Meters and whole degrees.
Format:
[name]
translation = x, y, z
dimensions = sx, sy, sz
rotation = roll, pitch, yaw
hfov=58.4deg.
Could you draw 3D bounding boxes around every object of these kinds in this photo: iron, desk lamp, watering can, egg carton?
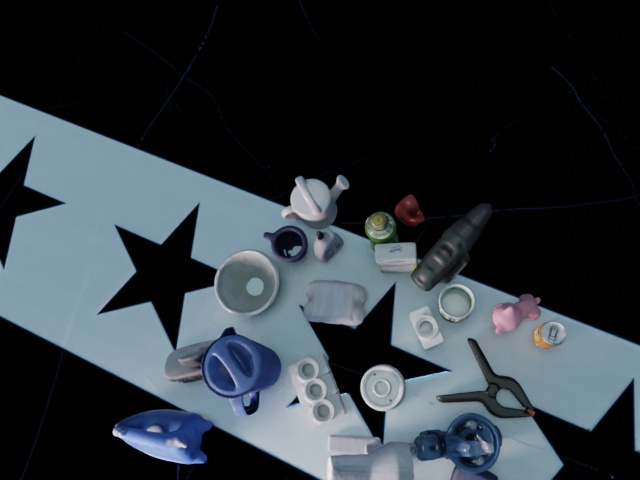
[iron]
translation = -0.395, 0.463, 1.351
dimensions = 0.258, 0.141, 0.119
rotation = 4, 77, 11
[desk lamp]
translation = 0.101, 0.487, 1.224
dimensions = 0.203, 0.214, 0.118
rotation = 0, 76, 10
[watering can]
translation = -0.014, -0.104, 1.399
dimensions = 0.100, 0.194, 0.173
rotation = 42, 86, 17
[egg carton]
translation = 0.036, 0.152, 1.393
dimensions = 0.150, 0.069, 0.107
rotation = 3, 77, 10

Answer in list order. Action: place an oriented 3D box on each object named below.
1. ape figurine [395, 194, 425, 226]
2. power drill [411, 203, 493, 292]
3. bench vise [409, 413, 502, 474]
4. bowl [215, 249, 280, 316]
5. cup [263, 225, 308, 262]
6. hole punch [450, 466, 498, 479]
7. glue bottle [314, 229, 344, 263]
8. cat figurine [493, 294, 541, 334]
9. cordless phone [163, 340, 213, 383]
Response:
[ape figurine]
translation = 0.221, -0.078, 1.407
dimensions = 0.076, 0.092, 0.078
rotation = 7, 78, 11
[power drill]
translation = 0.299, 0.027, 1.307
dimensions = 0.075, 0.208, 0.230
rotation = 41, 86, 16
[bench vise]
translation = 0.289, 0.444, 1.200
dimensions = 0.207, 0.220, 0.121
rotation = -27, 73, 2
[bowl]
translation = -0.174, 0.112, 1.435
dimensions = 0.167, 0.075, 0.167
rotation = -2, 76, 9
[cup]
translation = -0.080, 0.014, 1.433
dimensions = 0.117, 0.095, 0.092
rotation = 19, 80, 14
[hole punch]
translation = 0.332, 0.544, 1.235
dimensions = 0.108, 0.091, 0.101
rotation = 20, 80, 14
[glue bottle]
translation = 0.013, 0.005, 1.379
dimensions = 0.078, 0.173, 0.037
rotation = -44, 73, -3
[cat figurine]
translation = 0.442, 0.164, 1.297
dimensions = 0.128, 0.118, 0.067
rotation = -27, 73, 2
[cordless phone]
translation = -0.315, 0.286, 1.358
dimensions = 0.147, 0.185, 0.094
rotation = -17, 74, 5
